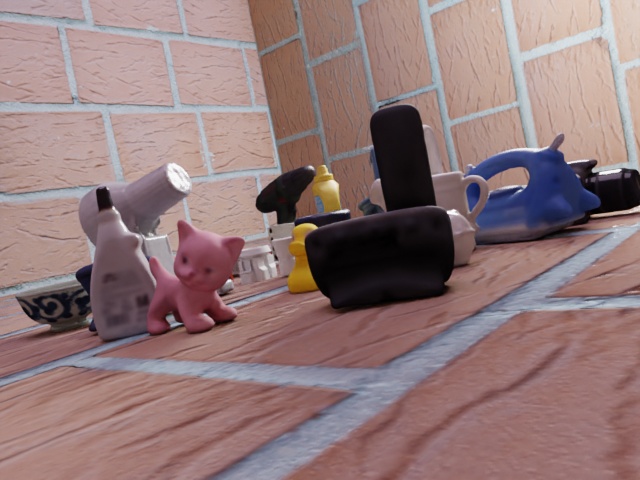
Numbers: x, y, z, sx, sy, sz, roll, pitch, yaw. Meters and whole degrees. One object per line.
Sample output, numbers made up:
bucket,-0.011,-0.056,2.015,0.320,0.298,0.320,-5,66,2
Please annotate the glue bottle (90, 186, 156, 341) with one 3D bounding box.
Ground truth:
glue bottle,-0.230,0.024,0.655,0.078,0.173,0.037,-11,3,-9

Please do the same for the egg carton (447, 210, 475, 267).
egg carton,0.118,0.005,0.731,0.107,0.069,0.150,-13,3,-32

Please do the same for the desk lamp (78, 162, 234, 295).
desk lamp,-0.257,-0.004,0.892,0.202,0.213,0.118,-10,3,25

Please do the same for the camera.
camera,0.439,-0.083,0.933,0.136,0.101,0.144,-8,4,43

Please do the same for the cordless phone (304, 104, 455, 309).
cordless phone,0.052,-0.033,0.570,0.147,0.185,0.094,-11,3,3

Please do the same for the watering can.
watering can,0.157,-0.072,0.850,0.172,0.194,0.101,-10,3,11

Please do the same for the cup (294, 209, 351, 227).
cup,0.009,0.003,0.931,0.092,0.095,0.117,-12,3,-11

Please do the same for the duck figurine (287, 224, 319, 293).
duck figurine,-0.011,0.020,0.770,0.077,0.086,0.105,-10,3,25

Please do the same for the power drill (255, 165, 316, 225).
power drill,-0.070,-0.064,1.406,0.076,0.208,0.228,-14,4,-41

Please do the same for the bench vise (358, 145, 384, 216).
bench vise,0.154,-0.103,1.219,0.122,0.220,0.207,-12,3,-22

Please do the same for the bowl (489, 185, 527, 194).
bowl,0.317,-0.052,1.038,0.167,0.075,0.167,-11,3,1

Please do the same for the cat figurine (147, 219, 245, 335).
cat figurine,-0.138,0.036,0.616,0.127,0.118,0.067,-9,4,34

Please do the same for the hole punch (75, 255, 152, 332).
hole punch,-0.251,0.065,0.750,0.108,0.091,0.101,-11,3,-2

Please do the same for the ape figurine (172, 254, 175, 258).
ape figurine,-0.300,0.055,1.113,0.076,0.092,0.078,-9,4,30

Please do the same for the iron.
iron,0.283,-0.071,0.889,0.119,0.141,0.257,-13,4,-37
